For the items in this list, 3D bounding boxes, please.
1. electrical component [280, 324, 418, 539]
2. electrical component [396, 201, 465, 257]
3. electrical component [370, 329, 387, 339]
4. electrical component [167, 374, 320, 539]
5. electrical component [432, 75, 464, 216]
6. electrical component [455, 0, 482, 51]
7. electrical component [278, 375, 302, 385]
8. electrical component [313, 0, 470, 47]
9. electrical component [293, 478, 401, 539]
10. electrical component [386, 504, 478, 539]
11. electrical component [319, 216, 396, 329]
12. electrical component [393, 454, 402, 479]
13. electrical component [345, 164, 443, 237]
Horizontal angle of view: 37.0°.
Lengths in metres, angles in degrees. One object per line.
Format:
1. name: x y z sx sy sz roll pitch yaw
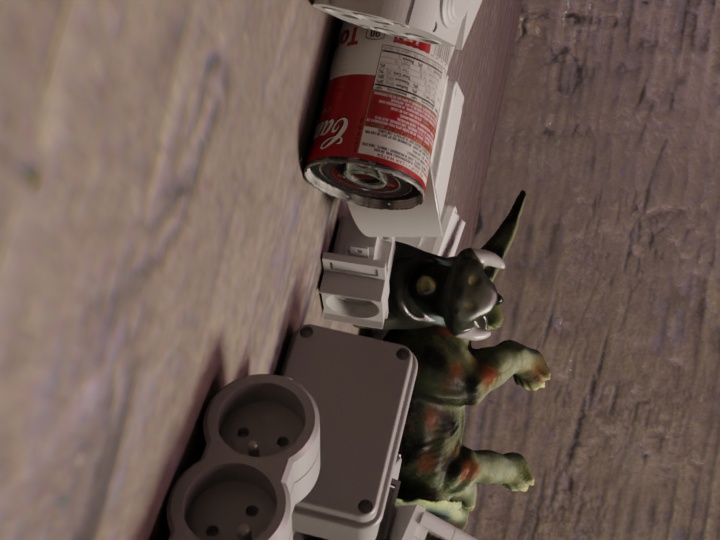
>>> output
1. electrical component: -0.015 0.096 0.632 0.057 0.078 0.113 92 12 -61
2. electrical component: 0.060 -0.034 1.001 0.096 0.061 0.061 29 80 -81
3. electrical component: 0.030 0.047 1.030 0.035 0.035 0.061 4 95 -82
4. electrical component: -0.055 0.121 0.475 0.073 0.052 0.138 92 13 -49
5. electrical component: 0.041 -0.094 0.830 0.109 0.056 0.108 -15 116 -81
6. electrical component: 0.059 -0.257 0.714 0.105 0.060 0.186 -67 166 -56
7. electrical component: -0.044 0.082 0.550 0.040 0.040 0.046 -66 160 -57
8. electrical component: 0.019 -0.144 0.530 0.080 0.080 0.051 -28 134 -80
9. electrical component: -0.029 0.173 0.666 0.121 0.079 0.063 -71 -176 -45
10. electrical component: 0.015 0.231 0.680 0.150 0.062 0.089 -63 -168 -22
11. electrical component: 0.000 0.000 0.733 0.081 0.042 0.063 86 14 -64
12. electrical component: -0.006 0.174 0.855 0.096 0.062 0.061 33 68 -81
13. electrical component: 0.026 -0.068 0.681 0.099 0.064 0.099 -6 90 -71
